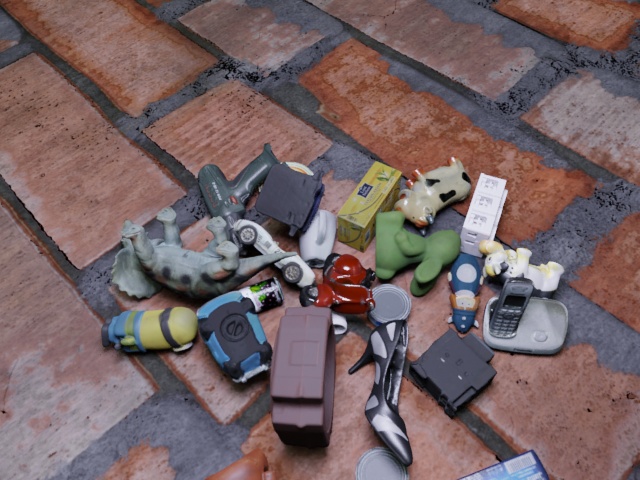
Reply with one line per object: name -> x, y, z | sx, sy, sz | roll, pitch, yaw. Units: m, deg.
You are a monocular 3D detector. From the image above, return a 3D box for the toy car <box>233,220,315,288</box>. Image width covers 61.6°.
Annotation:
toy car -> -0.093, 0.027, 1.079 | 0.202, 0.073, 0.056 | 40, 80, 6

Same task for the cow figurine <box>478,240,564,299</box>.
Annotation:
cow figurine -> 0.375, 0.065, 1.035 | 0.167, 0.068, 0.098 | 22, 81, 0

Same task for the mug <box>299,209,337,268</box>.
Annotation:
mug -> -0.002, -0.003, 1.106 | 0.081, 0.109, 0.107 | 9, 64, -15

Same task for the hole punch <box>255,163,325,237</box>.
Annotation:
hole punch -> -0.054, -0.082, 1.092 | 0.116, 0.092, 0.142 | 25, 87, 15

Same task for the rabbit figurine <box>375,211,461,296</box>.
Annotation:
rabbit figurine -> 0.195, 0.021, 1.062 | 0.170, 0.121, 0.159 | 0, 62, 7

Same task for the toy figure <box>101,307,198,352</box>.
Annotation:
toy figure -> -0.320, 0.169, 1.014 | 0.180, 0.089, 0.082 | 1, 64, 1

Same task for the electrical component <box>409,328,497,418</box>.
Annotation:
electrical component -> 0.243, 0.227, 0.957 | 0.134, 0.058, 0.115 | -36, 63, -19

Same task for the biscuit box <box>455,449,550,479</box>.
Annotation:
biscuit box -> 0.254, 0.395, 0.839 | 0.203, 0.062, 0.059 | -17, 56, -8

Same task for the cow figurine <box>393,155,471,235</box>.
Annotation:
cow figurine -> 0.243, -0.093, 1.157 | 0.195, 0.085, 0.127 | -22, 69, -22

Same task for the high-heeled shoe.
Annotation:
high-heeled shoe -> 0.138, 0.247, 0.914 | 0.145, 0.086, 0.249 | -39, 40, 4

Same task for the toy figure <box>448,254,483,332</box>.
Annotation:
toy figure -> 0.280, 0.102, 1.042 | 0.064, 0.057, 0.154 | -13, 51, 34

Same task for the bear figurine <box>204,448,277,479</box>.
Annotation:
bear figurine -> -0.095, 0.433, 0.822 | 0.120, 0.132, 0.196 | -30, 77, -14

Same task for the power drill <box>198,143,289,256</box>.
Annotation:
power drill -> -0.152, -0.102, 1.182 | 0.207, 0.086, 0.232 | -39, 67, 2

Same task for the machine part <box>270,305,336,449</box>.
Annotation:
machine part -> -0.024, 0.225, 0.888 | 0.087, 0.201, 0.201 | 0, 56, 8

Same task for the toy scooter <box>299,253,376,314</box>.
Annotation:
toy scooter -> 0.055, 0.089, 1.021 | 0.135, 0.075, 0.184 | 11, 29, 22

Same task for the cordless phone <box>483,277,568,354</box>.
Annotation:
cordless phone -> 0.371, 0.121, 0.945 | 0.147, 0.184, 0.089 | 5, 52, 7

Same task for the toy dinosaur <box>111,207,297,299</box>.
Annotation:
toy dinosaur -> -0.245, 0.052, 1.036 | 0.405, 0.192, 0.131 | 16, 41, 13

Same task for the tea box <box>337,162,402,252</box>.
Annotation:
tea box -> 0.106, -0.072, 1.145 | 0.068, 0.098, 0.169 | 25, 59, 18

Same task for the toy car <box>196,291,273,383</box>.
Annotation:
toy car -> -0.151, 0.182, 0.985 | 0.109, 0.103, 0.162 | -28, 73, -17
